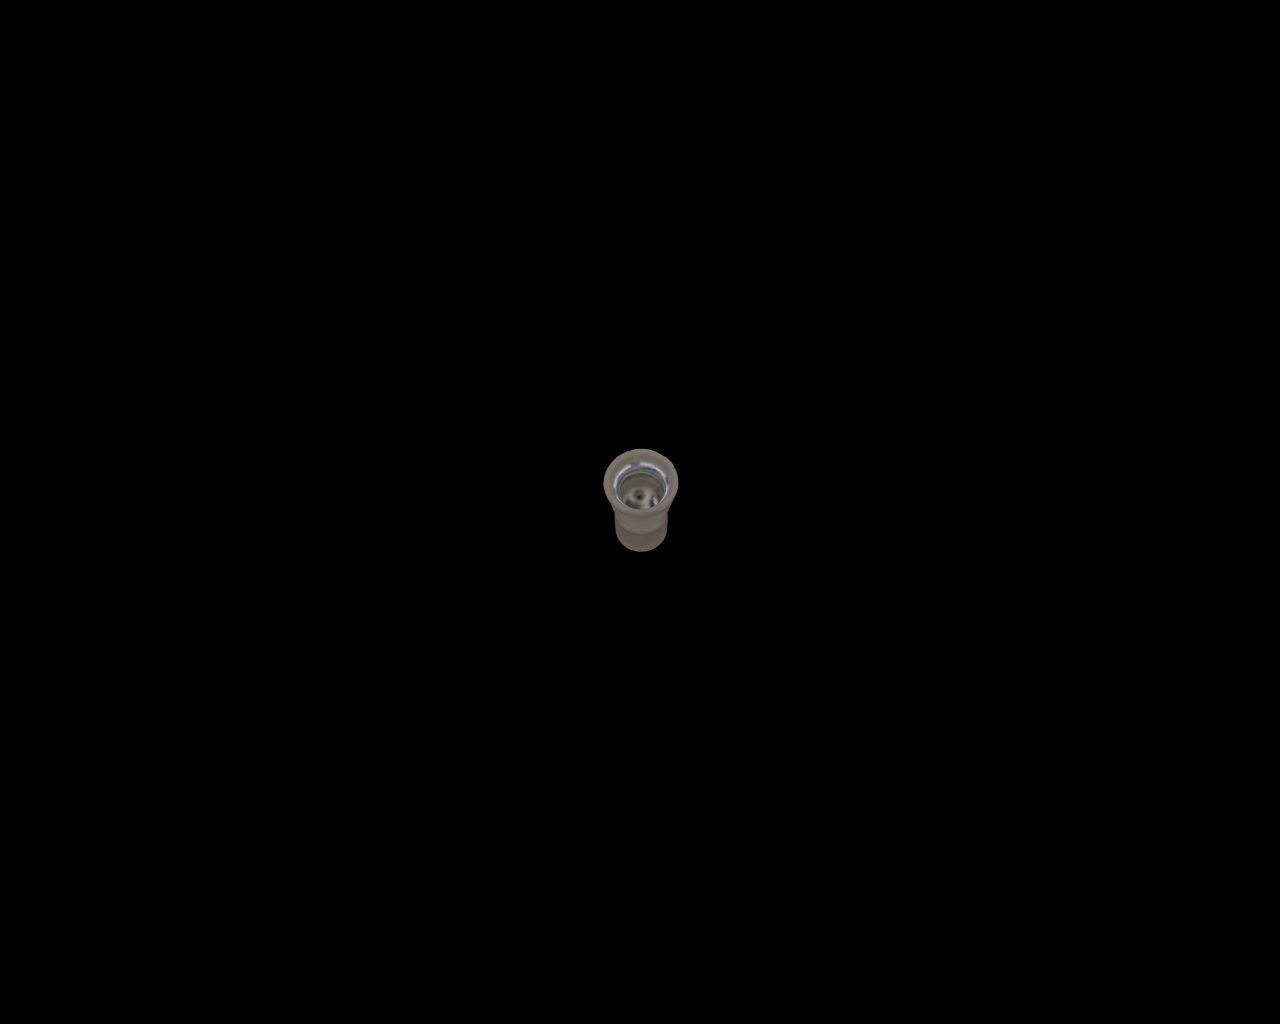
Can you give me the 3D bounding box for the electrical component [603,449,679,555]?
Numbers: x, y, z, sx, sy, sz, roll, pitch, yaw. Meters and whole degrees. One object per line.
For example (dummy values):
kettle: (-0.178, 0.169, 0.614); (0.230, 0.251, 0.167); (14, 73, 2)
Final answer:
electrical component: (0.001, -0.003, 0.650); (0.044, 0.044, 0.065); (0, -30, 0)
